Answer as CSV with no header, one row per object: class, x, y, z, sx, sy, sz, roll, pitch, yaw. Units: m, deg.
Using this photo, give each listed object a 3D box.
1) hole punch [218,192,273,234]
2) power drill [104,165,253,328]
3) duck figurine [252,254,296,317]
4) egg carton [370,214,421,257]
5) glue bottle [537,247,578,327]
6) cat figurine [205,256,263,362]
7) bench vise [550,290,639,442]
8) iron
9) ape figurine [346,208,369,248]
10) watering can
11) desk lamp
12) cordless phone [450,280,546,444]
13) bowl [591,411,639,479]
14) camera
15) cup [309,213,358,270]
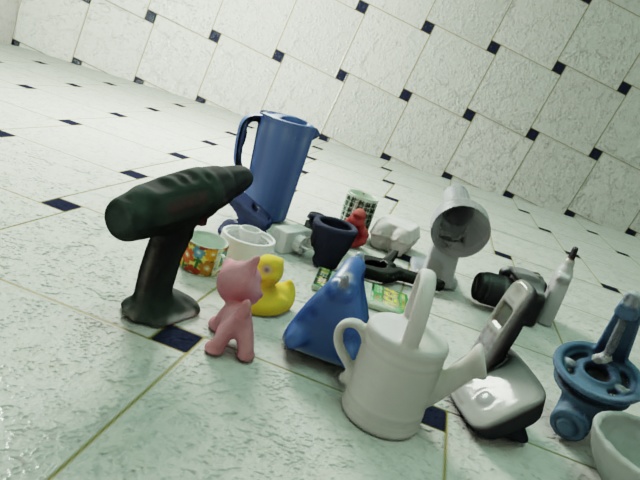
hole punch,-0.145,-0.050,1.164,0.101,0.091,0.108,16,17,-4
power drill,-0.186,0.001,0.758,0.075,0.208,0.230,25,18,24
duck figurine,-0.078,0.064,0.876,0.105,0.086,0.077,2,23,-41
egg carton,0.184,-0.013,1.406,0.107,0.069,0.151,22,17,16
glue bottle,0.501,0.094,1.200,0.037,0.173,0.078,21,17,13
cat figurine,-0.106,0.077,0.752,0.067,0.118,0.127,12,17,-15
bench vise,0.399,0.158,0.814,0.121,0.220,0.208,22,17,15
iron,0.035,0.082,0.833,0.118,0.141,0.258,19,17,6
ape figurine,0.078,-0.029,1.314,0.077,0.092,0.076,20,17,9
watering can,0.107,0.126,0.673,0.173,0.194,0.100,13,17,-14
desk lamp,0.272,-0.006,1.220,0.118,0.213,0.203,16,17,-2
cordless phone,0.242,0.151,0.742,0.094,0.185,0.147,13,17,-14
bowl,0.390,0.280,0.671,0.167,0.075,0.167,16,17,-5
camera,0.391,0.098,1.204,0.137,0.101,0.143,16,17,-5
cup,0.010,0.004,1.137,0.117,0.095,0.092,30,21,37
